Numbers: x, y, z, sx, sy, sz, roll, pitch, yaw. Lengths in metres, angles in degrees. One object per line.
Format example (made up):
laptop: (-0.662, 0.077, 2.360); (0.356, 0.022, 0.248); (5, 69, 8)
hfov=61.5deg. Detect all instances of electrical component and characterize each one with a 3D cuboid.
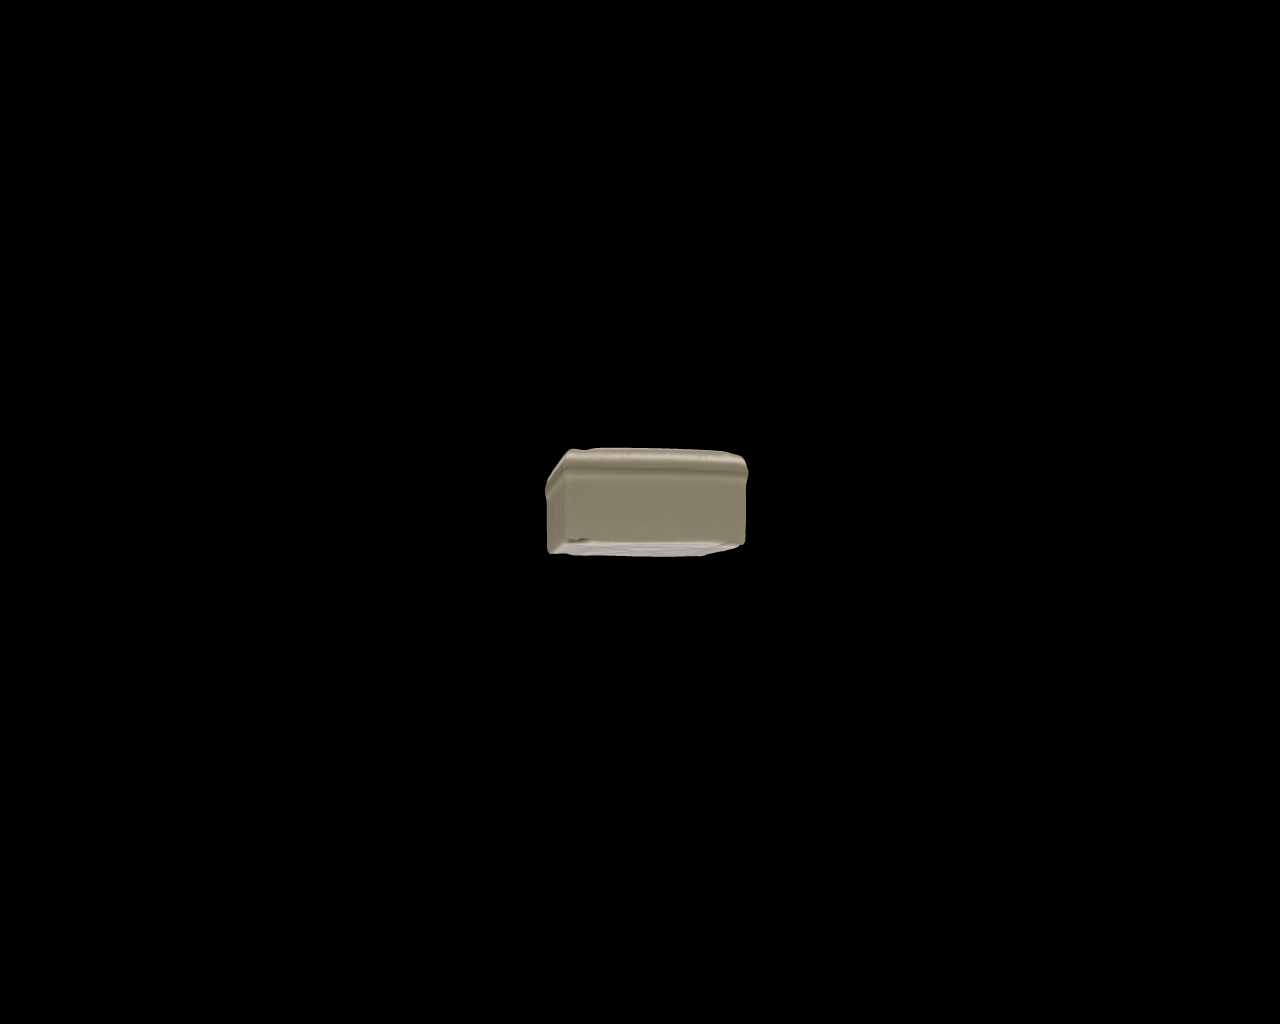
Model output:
electrical component: (0.001, -0.003, 0.650); (0.109, 0.056, 0.108); (1, -7, -11)
